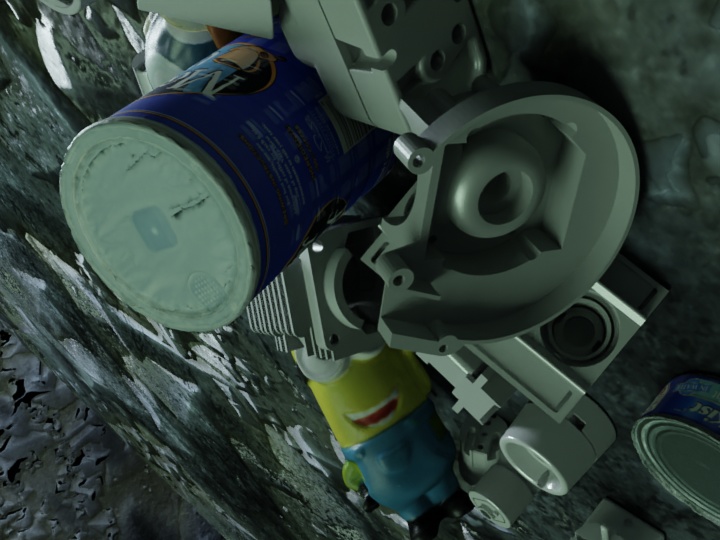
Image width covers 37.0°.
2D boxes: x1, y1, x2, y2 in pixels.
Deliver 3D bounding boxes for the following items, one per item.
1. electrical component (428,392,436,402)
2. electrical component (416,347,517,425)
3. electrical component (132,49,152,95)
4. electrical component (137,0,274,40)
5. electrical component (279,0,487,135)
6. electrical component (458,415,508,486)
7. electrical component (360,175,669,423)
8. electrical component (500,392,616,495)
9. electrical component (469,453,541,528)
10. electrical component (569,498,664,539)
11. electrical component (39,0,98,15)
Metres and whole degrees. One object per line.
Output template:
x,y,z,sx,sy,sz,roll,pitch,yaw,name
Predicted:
0.005,0.093,0.841,0.083,0.047,0.075,44,159,2,electrical component
0.070,0.053,0.653,0.064,0.042,0.081,45,159,10,electrical component
-0.123,-0.118,0.692,0.040,0.040,0.046,28,148,37,electrical component
-0.063,-0.150,0.449,0.064,0.099,0.099,4,162,-11,electrical component
0.006,-0.107,0.450,0.059,0.053,0.095,25,152,42,electrical component
0.089,0.128,0.763,0.040,0.040,0.046,32,151,30,electrical component
0.073,0.004,0.520,0.121,0.078,0.063,40,-179,13,electrical component
0.118,0.102,0.648,0.055,0.047,0.055,37,158,18,electrical component
0.104,0.139,0.718,0.044,0.065,0.044,38,158,18,electrical component
0.154,0.188,0.694,0.047,0.083,0.075,30,155,33,electrical component
-0.183,-0.198,0.619,0.108,0.060,0.108,37,159,17,electrical component
